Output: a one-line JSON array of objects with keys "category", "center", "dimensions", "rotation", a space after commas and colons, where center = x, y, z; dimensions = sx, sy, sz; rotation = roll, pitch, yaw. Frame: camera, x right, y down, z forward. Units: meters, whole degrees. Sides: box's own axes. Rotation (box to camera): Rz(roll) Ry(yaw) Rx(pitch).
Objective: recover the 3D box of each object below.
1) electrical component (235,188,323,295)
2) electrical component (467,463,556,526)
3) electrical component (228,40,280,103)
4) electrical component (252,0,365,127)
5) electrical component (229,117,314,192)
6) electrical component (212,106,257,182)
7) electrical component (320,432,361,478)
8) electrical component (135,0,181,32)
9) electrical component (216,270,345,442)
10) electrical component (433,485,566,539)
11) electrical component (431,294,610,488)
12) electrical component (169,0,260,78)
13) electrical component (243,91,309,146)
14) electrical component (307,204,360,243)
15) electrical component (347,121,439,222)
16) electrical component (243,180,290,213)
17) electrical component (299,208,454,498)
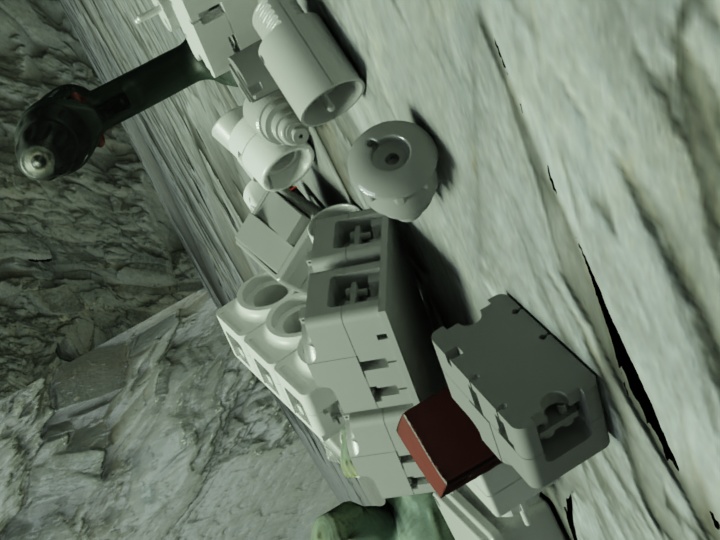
[{"category": "electrical component", "center": [-0.057, -0.027, 0.880], "dimensions": [0.061, 0.061, 0.096], "rotation": [27, -172, -41]}, {"category": "electrical component", "center": [0.096, 0.138, 0.717], "dimensions": [0.076, 0.047, 0.066], "rotation": [65, 169, -25]}, {"category": "electrical component", "center": [-0.060, -0.137, 0.720], "dimensions": [0.040, 0.046, 0.040], "rotation": [57, 169, 17]}, {"category": "electrical component", "center": [-0.036, -0.130, 0.634], "dimensions": [0.081, 0.043, 0.043], "rotation": [58, 170, 15]}, {"category": "electrical component", "center": [-0.069, -0.096, 0.858], "dimensions": [0.047, 0.055, 0.055], "rotation": [52, 167, 24]}, {"category": "electrical component", "center": [-0.102, -0.115, 1.002], "dimensions": [0.065, 0.044, 0.044], "rotation": [53, 168, 12]}, {"category": "electrical component", "center": [0.010, 0.151, 1.033], "dimensions": [0.048, 0.100, 0.099], "rotation": [47, 169, 2]}, {"category": "electrical component", "center": [-0.134, -0.204, 0.806], "dimensions": [0.047, 0.077, 0.066], "rotation": [63, 169, -14]}, {"category": "electrical component", "center": [-0.043, 0.059, 0.889], "dimensions": [0.150, 0.089, 0.061], "rotation": [36, 153, 47]}, {"category": "electrical component", "center": [0.115, 0.208, 0.799], "dimensions": [0.108, 0.056, 0.109], "rotation": [63, 169, -16]}, {"category": "electrical component", "center": [0.085, 0.065, 0.567], "dimensions": [0.089, 0.050, 0.055], "rotation": [48, 164, 50]}, {"category": "electrical component", "center": [-0.098, -0.188, 0.733], "dimensions": [0.050, 0.056, 0.089], "rotation": [48, 164, 49]}, {"category": "electrical component", "center": [-0.058, -0.111, 0.798], "dimensions": [0.078, 0.040, 0.040], "rotation": [45, 162, 54]}, {"category": "electrical component", "center": [0.000, 0.000, 0.815], "dimensions": [0.079, 0.043, 0.077], "rotation": [47, 163, 51]}, {"category": "electrical component", "center": [0.022, -0.048, 0.584], "dimensions": [0.048, 0.048, 0.062], "rotation": [55, 175, 27]}, {"category": "electrical component", "center": [-0.074, -0.043, 1.048], "dimensions": [0.077, 0.044, 0.079], "rotation": [54, 168, 33]}, {"category": "electrical component", "center": [0.014, 0.061, 0.744], "dimensions": [0.105, 0.060, 0.186], "rotation": [-87, -19, -48]}]
